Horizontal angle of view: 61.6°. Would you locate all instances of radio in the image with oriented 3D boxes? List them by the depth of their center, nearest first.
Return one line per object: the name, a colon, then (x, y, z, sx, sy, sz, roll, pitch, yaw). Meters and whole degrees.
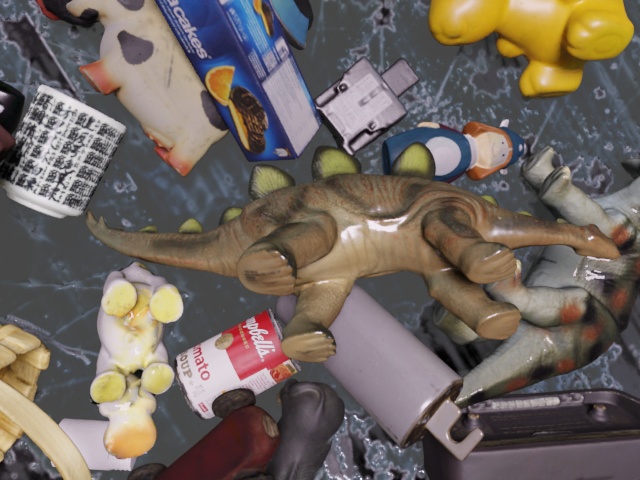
radio: (0.216, 0.196, 0.505, 0.230, 0.131, 0.073, -1, 93, -5)

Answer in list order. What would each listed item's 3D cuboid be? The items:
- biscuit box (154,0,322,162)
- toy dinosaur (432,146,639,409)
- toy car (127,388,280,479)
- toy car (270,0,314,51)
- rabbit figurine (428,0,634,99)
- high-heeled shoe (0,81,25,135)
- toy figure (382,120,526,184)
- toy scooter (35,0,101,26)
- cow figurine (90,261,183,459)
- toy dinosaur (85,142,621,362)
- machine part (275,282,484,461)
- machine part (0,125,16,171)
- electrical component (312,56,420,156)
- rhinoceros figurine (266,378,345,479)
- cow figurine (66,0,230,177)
biscuit box: (-0.070, -0.161, 0.452, 0.059, 0.063, 0.202, -59, 137, -34)
toy dinosaur: (0.249, 0.046, 0.527, 0.192, 0.131, 0.404, 33, 92, -4)
toy car: (-0.108, 0.214, 0.474, 0.202, 0.053, 0.089, -45, 49, 22)
toy car: (-0.072, -0.255, 0.505, 0.103, 0.109, 0.161, -13, 82, 16)
rabbit figurine: (0.190, -0.231, 0.518, 0.173, 0.122, 0.162, 0, 85, -5)
high-heeled shoe: (-0.385, -0.179, 0.473, 0.145, 0.086, 0.248, -28, 107, 9)
toy figure: (0.141, -0.086, 0.545, 0.154, 0.058, 0.064, -7, 128, -7)
toy scooter: (-0.216, -0.298, 0.501, 0.184, 0.075, 0.135, -47, 69, 9)
cow figurine: (-0.177, 0.108, 0.496, 0.068, 0.098, 0.167, 5, 99, -27)
toy dinosaur: (-0.001, -0.001, 0.452, 0.472, 0.199, 0.104, -1, 123, 5)
machine part: (0.039, 0.096, 0.481, 0.079, 0.079, 0.243, -46, 61, -5)
machine part: (-0.337, -0.019, 0.391, 0.087, 0.201, 0.201, 46, 41, -22)
electrical component: (0.052, -0.140, 0.540, 0.119, 0.048, 0.075, -35, 93, -3)
rhinoceros figurine: (-0.026, 0.224, 0.495, 0.073, 0.112, 0.190, 22, 79, -7)
cow figurine: (-0.146, -0.169, 0.478, 0.127, 0.086, 0.194, -44, 120, -12)
